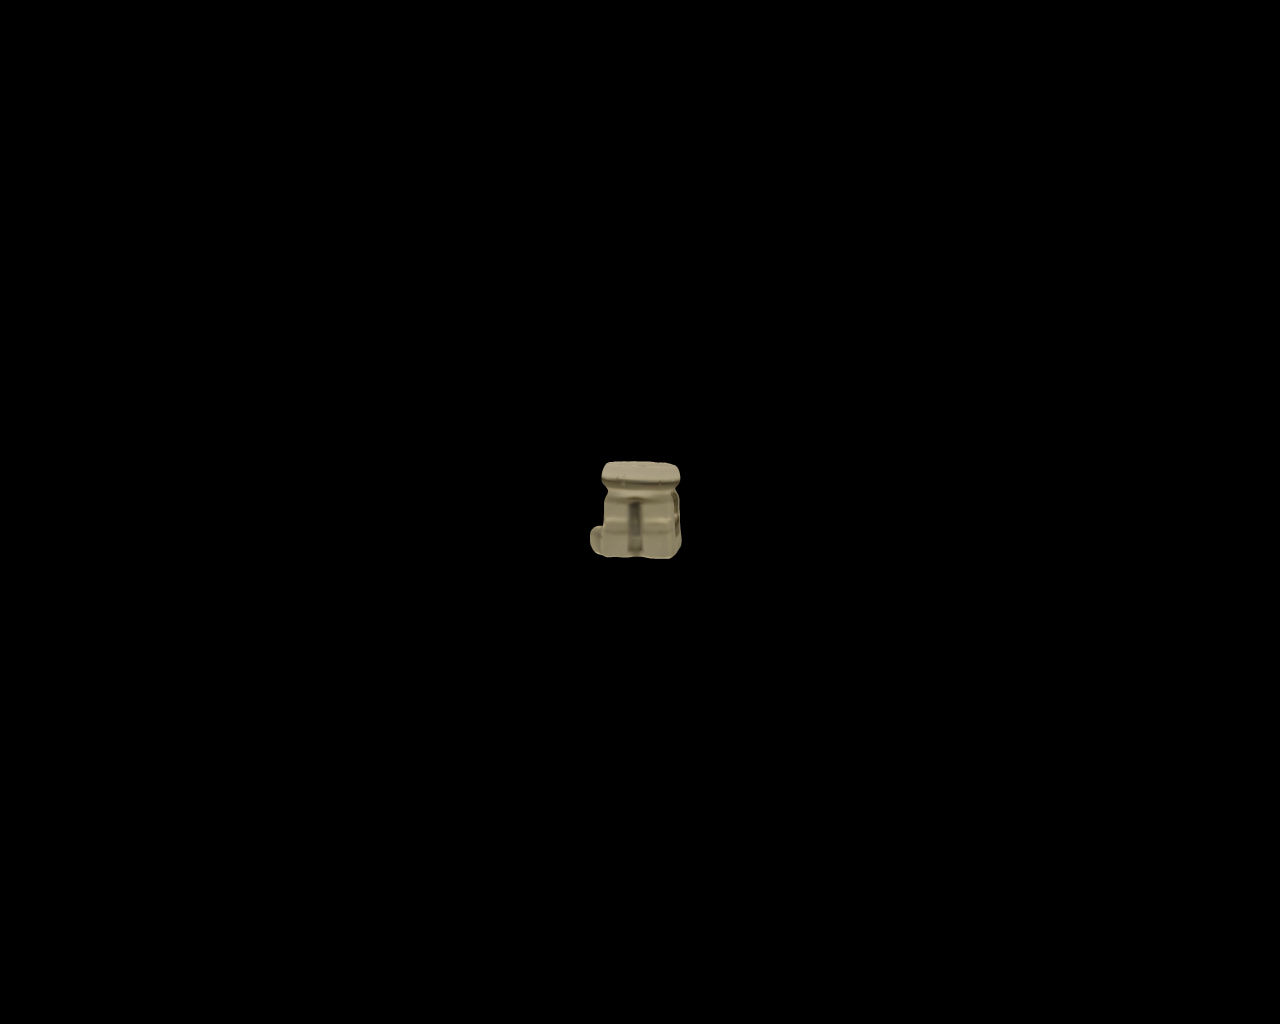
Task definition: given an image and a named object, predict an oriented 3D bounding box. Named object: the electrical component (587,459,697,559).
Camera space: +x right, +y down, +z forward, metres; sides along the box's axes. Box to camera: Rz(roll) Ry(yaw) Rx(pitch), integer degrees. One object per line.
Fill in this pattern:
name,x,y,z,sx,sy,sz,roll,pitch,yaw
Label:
electrical component,0.001,-0.003,0.650,0.066,0.055,0.048,1,8,9
